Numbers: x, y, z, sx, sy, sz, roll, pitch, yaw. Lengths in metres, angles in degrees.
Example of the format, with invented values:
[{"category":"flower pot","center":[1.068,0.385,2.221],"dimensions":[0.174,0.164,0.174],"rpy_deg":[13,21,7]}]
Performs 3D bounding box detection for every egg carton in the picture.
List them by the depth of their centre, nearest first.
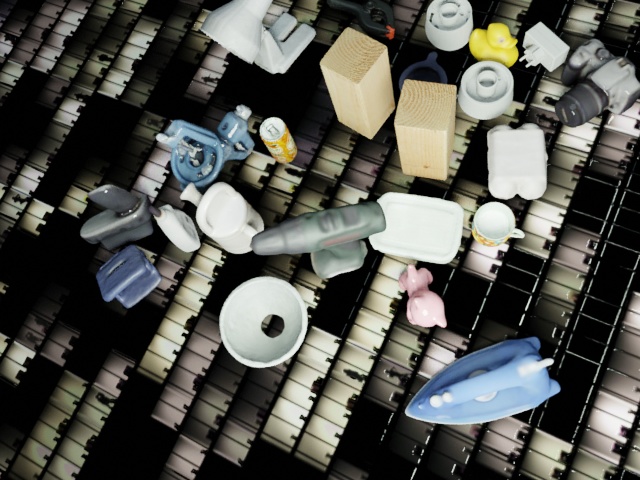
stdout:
[{"category":"egg carton","center":[0.368,-0.147,1.071],"dimensions":[0.107,0.069,0.150],"rpy_deg":[-1,73,11]}]

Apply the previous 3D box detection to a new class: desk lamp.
[{"category":"desk lamp","center":[-0.128,-0.440,1.183],"dimensions":[0.117,0.214,0.203],"rpy_deg":[36,83,19]}]

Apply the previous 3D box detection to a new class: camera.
[{"category":"camera","center":[0.503,-0.288,1.071],"dimensions":[0.137,0.101,0.143],"rpy_deg":[-35,70,-1]}]

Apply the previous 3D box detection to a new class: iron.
[{"category":"iron","center":[0.258,0.242,0.936],"dimensions":[0.258,0.142,0.118],"rpy_deg":[-21,70,4]}]

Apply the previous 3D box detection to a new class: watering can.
[{"category":"watering can","center":[-0.188,-0.048,1.086],"dimensions":[0.172,0.194,0.101],"rpy_deg":[9,75,14]}]

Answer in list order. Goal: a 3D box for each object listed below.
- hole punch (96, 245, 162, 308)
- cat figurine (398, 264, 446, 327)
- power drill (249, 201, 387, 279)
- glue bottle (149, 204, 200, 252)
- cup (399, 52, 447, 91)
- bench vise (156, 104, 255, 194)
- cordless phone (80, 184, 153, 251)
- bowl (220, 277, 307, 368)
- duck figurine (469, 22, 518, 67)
[{"category":"hole punch","center":[-0.393,0.069,1.145],"dimensions":[0.109,0.091,0.101],"rpy_deg":[-41,70,-3]},{"category":"cat figurine","center":[0.178,0.102,1.007],"dimensions":[0.067,0.118,0.127],"rpy_deg":[-18,71,6]},{"category":"power drill","center":[0.009,0.004,1.023],"dimensions":[0.229,0.209,0.075],"rpy_deg":[-19,70,5]},{"category":"glue bottle","center":[-0.288,-0.034,1.112],"dimensions":[0.037,0.173,0.078],"rpy_deg":[-23,70,4]},{"category":"cup","center":[0.209,-0.303,1.137],"dimensions":[0.091,0.095,0.118],"rpy_deg":[16,77,16]},{"category":"bench vise","center":[-0.233,-0.202,1.128],"dimensions":[0.121,0.220,0.207],"rpy_deg":[22,79,17]},{"category":"cordless phone","center":[-0.429,-0.058,1.141],"dimensions":[0.147,0.185,0.094],"rpy_deg":[-26,70,3]},{"category":"bowl","center":[-0.097,0.156,1.068],"dimensions":[0.167,0.075,0.167],"rpy_deg":[-3,73,10]},{"category":"duck figurine","center":[0.349,-0.400,1.144],"dimensions":[0.104,0.086,0.077],"rpy_deg":[36,83,19]}]
